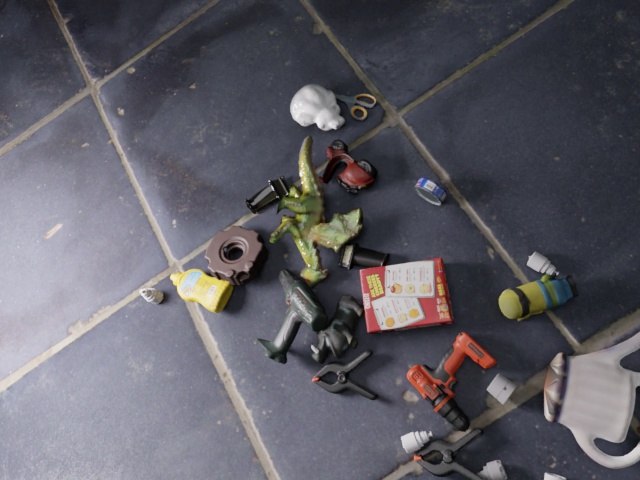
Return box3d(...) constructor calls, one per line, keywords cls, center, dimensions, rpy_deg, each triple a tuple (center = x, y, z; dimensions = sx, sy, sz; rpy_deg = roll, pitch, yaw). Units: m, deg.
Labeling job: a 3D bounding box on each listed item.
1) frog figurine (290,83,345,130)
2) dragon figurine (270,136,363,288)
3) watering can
box3d(cls="frog figurine", center=(-0.007, -0.385, 1.530), dimensions=(0.138, 0.162, 0.120), rpy_deg=(-33, -33, -11))
box3d(cls="dragon figurine", center=(0.004, -0.072, 1.426), dimensions=(0.243, 0.411, 0.122), rpy_deg=(17, -2, 12))
box3d(cls="watering can", center=(0.622, 0.306, 1.131), dimensions=(0.225, 0.351, 0.103), rpy_deg=(12, -13, 20))
